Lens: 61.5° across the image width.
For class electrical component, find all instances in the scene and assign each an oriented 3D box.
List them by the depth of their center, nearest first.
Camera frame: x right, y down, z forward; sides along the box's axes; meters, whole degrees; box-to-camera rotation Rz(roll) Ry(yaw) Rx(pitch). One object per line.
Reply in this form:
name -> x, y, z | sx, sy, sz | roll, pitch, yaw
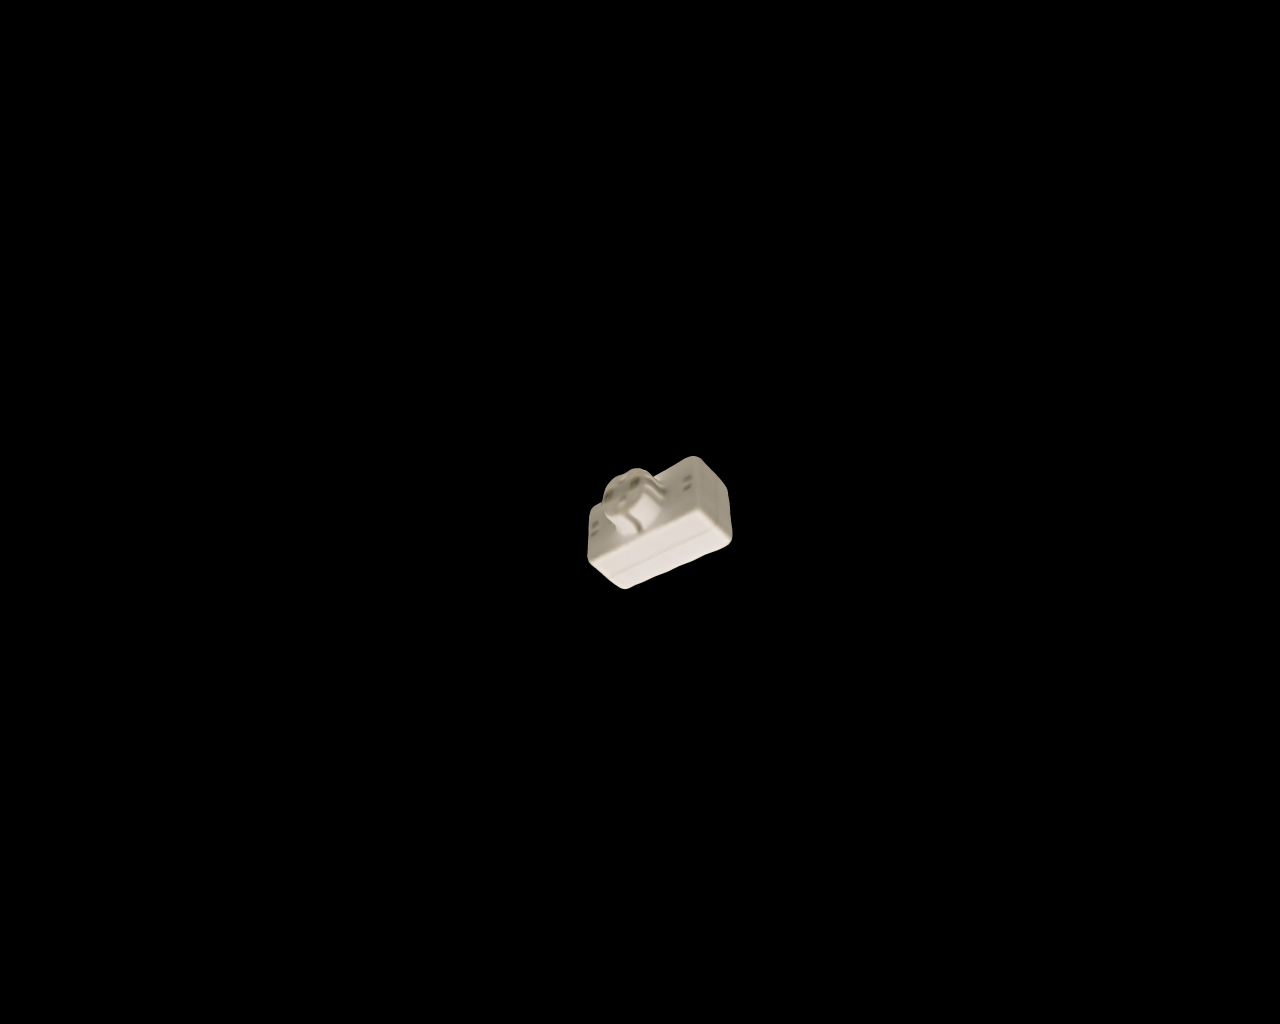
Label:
electrical component -> 0.001, -0.003, 0.650 | 0.083, 0.047, 0.075 | -26, -49, 25
